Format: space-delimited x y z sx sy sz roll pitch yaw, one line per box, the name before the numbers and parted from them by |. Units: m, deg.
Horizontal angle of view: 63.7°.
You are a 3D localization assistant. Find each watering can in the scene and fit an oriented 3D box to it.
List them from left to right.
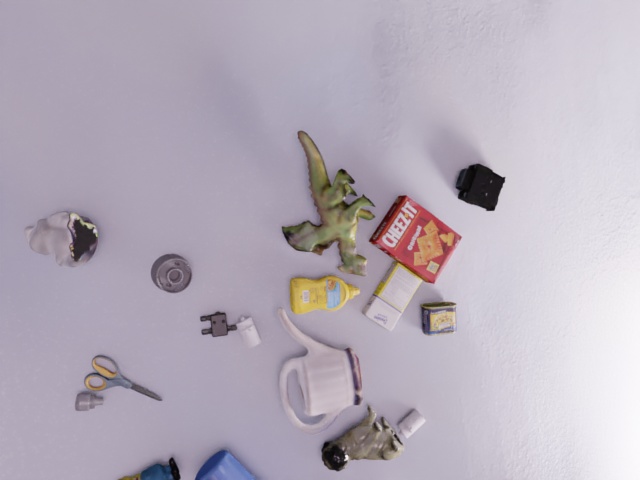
watering can | -0.001 0.338 1.374 0.225 0.104 0.347 -8 91 -14

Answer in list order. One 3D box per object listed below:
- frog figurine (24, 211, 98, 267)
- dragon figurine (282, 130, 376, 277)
frog figurine | -0.630 0.001 1.254 0.159 0.124 0.136 -7 102 23
dragon figurine | 0.004 -0.070 1.393 0.243 0.122 0.409 -43 97 -2
